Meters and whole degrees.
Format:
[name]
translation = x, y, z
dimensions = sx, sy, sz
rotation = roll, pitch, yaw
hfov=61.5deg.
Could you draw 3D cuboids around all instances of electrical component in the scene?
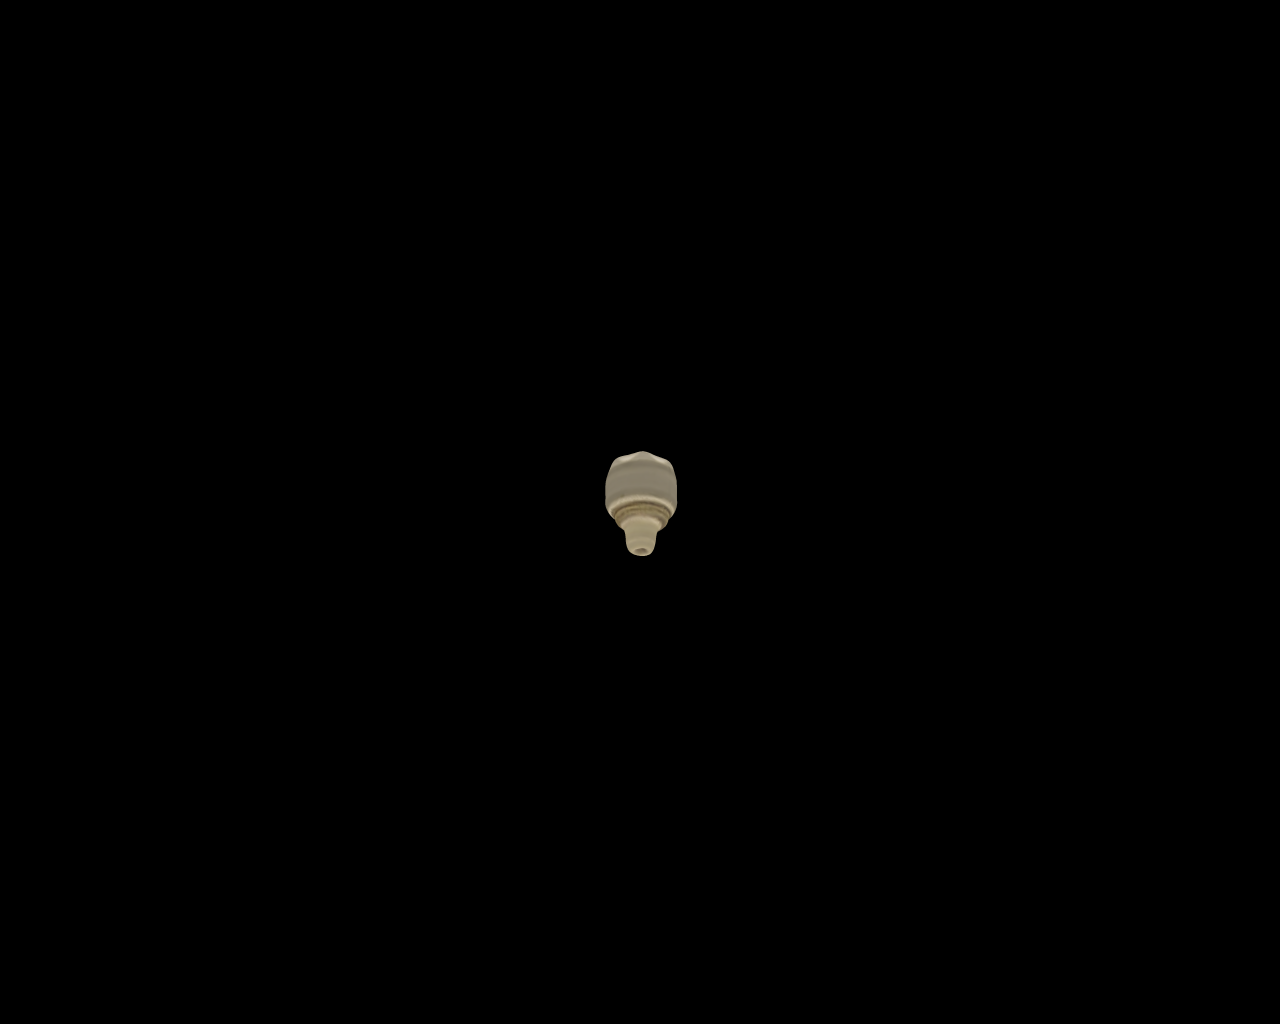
[electrical component]
translation = 0.001, -0.003, 0.650
dimensions = 0.043, 0.062, 0.043
rotation = 0, -29, 0
